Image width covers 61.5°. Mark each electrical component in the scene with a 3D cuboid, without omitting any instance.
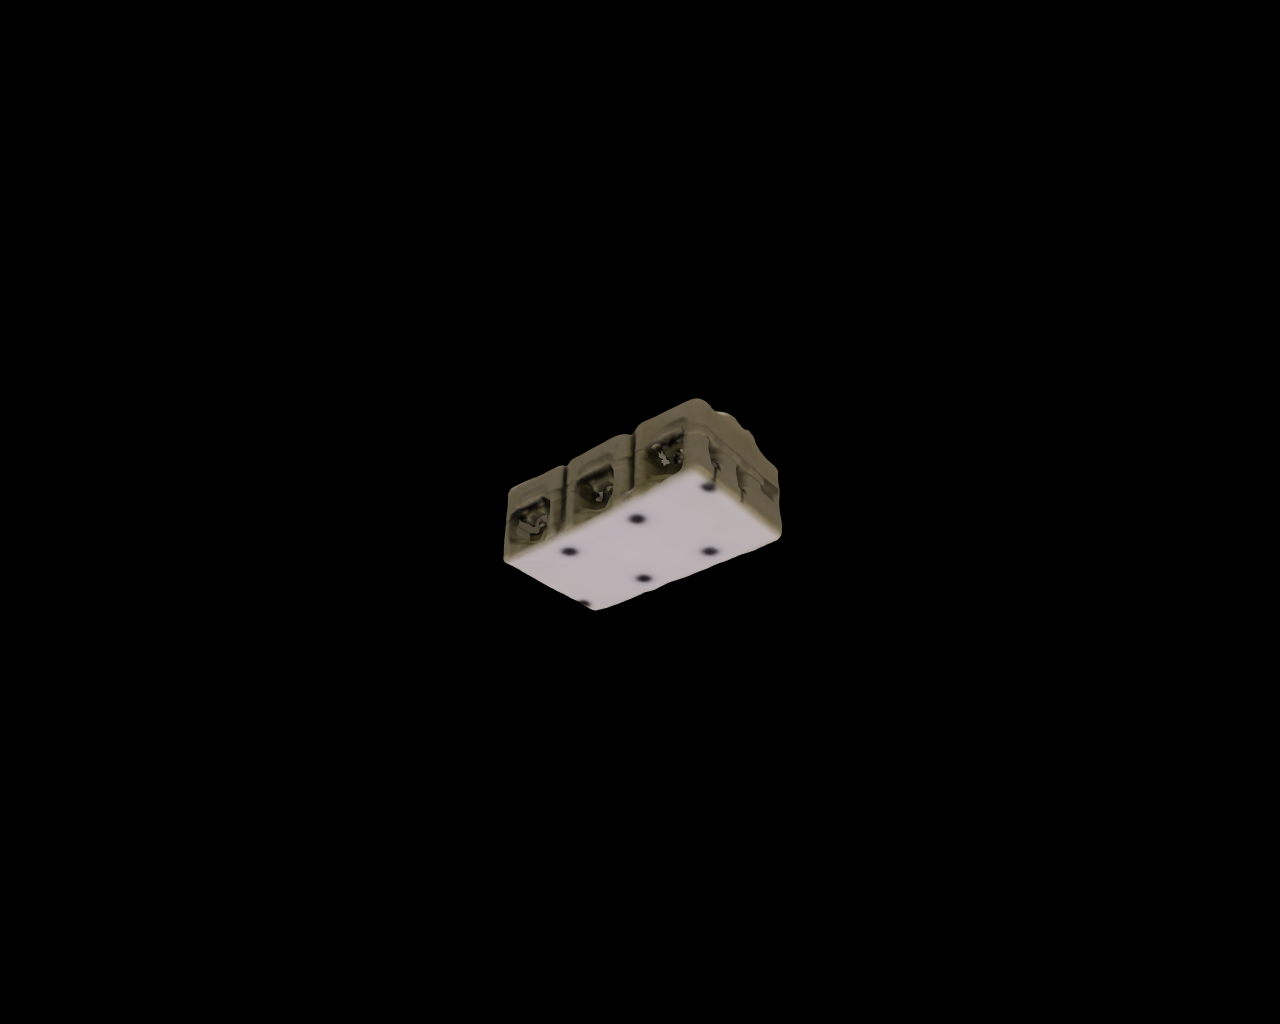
[{"bbox_3d":[0.001,-0.003,0.650,0.150,0.062,0.089,-24,-41,31],"label":"electrical component"}]
